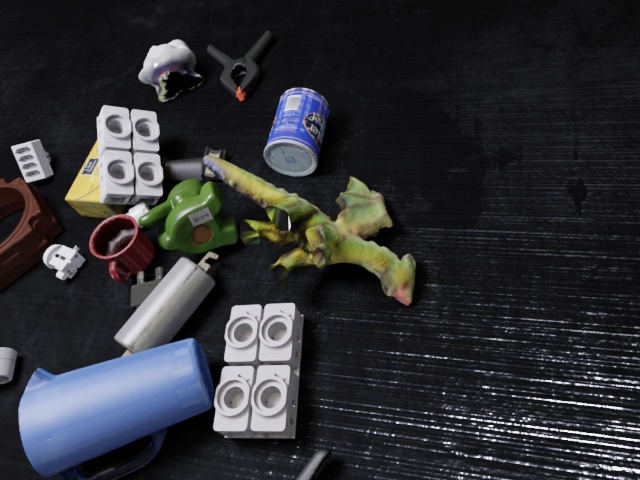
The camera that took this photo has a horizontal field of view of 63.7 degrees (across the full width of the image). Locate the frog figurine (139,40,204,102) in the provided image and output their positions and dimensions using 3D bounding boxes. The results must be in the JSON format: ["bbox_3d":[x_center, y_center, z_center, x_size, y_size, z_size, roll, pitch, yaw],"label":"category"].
[{"bbox_3d":[-0.367,-0.421,1.215,0.136,0.122,0.162,-38,66,12],"label":"frog figurine"}]

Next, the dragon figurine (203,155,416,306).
[{"bbox_3d":[0.003,-0.044,0.867,0.245,0.119,0.416,-19,57,-37],"label":"dragon figurine"}]
